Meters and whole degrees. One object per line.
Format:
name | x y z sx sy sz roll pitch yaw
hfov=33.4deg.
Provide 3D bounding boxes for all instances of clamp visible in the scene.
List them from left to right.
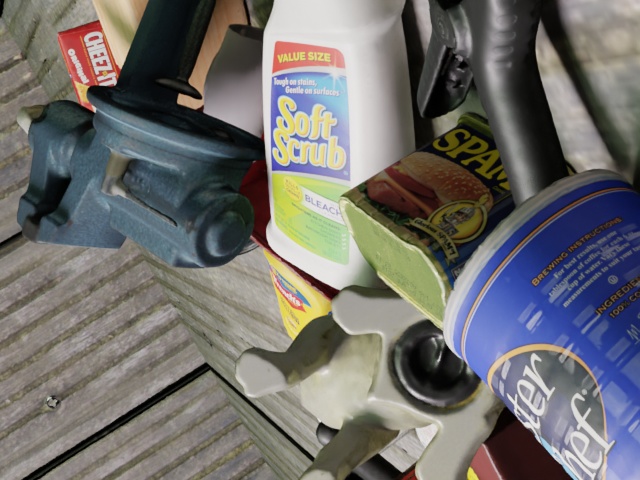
clamp | 0.078 0.242 0.989 0.210 0.036 0.165 31 158 5
clamp | 0.064 -0.095 0.457 0.120 0.039 0.171 43 152 53

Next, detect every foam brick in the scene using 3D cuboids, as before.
foam brick | 0.126 0.114 0.622 0.051 0.078 0.053 58 167 -7

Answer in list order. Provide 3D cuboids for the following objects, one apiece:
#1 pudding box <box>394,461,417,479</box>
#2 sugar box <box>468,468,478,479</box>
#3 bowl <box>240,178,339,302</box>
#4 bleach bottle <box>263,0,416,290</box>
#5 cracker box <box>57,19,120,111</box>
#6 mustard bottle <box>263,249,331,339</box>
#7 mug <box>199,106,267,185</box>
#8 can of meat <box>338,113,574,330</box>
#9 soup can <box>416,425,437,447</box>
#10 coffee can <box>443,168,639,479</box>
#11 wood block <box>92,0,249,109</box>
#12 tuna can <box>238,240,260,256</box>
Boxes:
pudding box | 0.084 0.230 0.800 0.113 0.090 0.039 57 165 -5
sugar box | 0.151 0.223 0.842 0.176 0.048 0.093 65 166 -22
bowl | -0.005 0.001 0.799 0.162 0.055 0.162 39 179 0
bleach bottle | 0.005 -0.084 0.602 0.103 0.068 0.251 30 145 33
cracker box | -0.171 -0.128 1.002 0.213 0.072 0.164 -101 -6 -78
mustard bottle | -0.013 0.035 0.985 0.096 0.058 0.191 51 164 33
mug | -0.060 -0.065 0.895 0.117 0.093 0.082 30 175 -27
can of meat | 0.069 -0.010 0.532 0.102 0.084 0.057 40 158 53
soup can | 0.106 0.119 0.723 0.068 0.068 0.102 57 167 6
coffee can | 0.130 0.054 0.414 0.140 0.102 0.103 49 164 35
wood block | -0.117 -0.195 0.776 0.090 0.090 0.206 50 164 28
tuna can | -0.068 -0.024 0.990 0.034 0.086 0.086 51 165 23
